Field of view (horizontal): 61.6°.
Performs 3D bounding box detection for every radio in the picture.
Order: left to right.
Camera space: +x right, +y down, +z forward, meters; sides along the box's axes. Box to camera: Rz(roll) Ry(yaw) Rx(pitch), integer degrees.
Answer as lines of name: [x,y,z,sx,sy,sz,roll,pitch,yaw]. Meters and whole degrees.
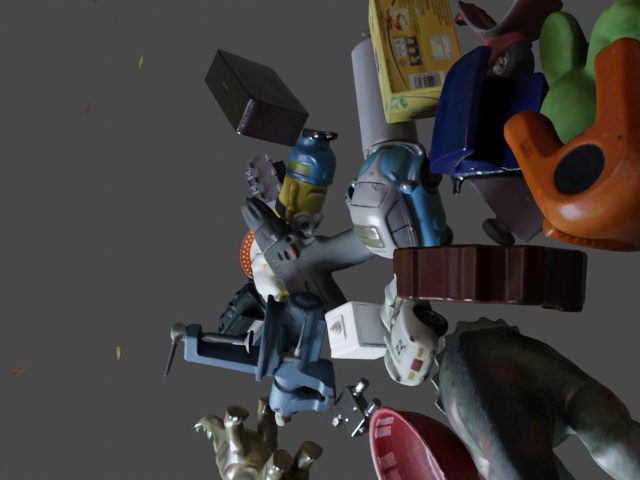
radio: [-0.120,-0.266,1.006,0.073,0.131,0.230,-60,41,27]

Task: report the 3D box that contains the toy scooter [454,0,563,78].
toy scooter: [0.214,-0.270,0.598,0.135,0.075,0.183,57,131,45]

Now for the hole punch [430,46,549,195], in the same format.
hole punch: [0.155,-0.124,0.552,0.116,0.092,0.142,1,82,59]

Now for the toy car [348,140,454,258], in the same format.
toy car: [0.088,-0.033,0.652,0.109,0.103,0.161,14,130,54]

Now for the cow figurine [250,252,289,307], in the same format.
cow figurine: [-0.067,0.097,0.884,0.098,0.068,0.167,-22,80,48]

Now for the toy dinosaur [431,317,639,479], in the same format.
toy dinosaur: [0.150,0.126,0.408,0.192,0.404,0.131,40,89,30]

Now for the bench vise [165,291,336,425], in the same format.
bench vise: [-0.091,0.164,0.767,0.129,0.241,0.223,-88,9,-53]

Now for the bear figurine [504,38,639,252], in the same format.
bear figurine: [0.252,-0.036,0.402,0.120,0.196,0.132,-42,40,47]

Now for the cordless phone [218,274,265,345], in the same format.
cordless phone: [-0.137,0.115,1.005,0.146,0.088,0.184,-53,33,32]

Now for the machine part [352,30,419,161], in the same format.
machine part: [0.090,-0.194,0.747,0.079,0.079,0.243,-28,59,48]

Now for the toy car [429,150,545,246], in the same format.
toy car: [0.193,-0.075,0.597,0.089,0.053,0.202,-50,41,24]

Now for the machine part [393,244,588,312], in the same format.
machine part: [0.160,0.036,0.521,0.179,0.179,0.056,-3,82,54]

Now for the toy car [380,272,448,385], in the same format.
toy car: [0.102,0.089,0.621,0.202,0.056,0.073,-83,9,-69]

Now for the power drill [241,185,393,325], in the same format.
power drill: [-0.002,-0.002,0.770,0.207,0.086,0.232,-32,85,31]

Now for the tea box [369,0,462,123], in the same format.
tea box: [0.120,-0.242,0.685,0.068,0.098,0.169,79,-174,-69]

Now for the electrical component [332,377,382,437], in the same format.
electrical component: [0.049,0.240,0.749,0.094,0.021,0.063,-59,41,26]

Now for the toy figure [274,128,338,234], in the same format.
toy figure: [-0.023,-0.092,0.878,0.089,0.082,0.180,-142,61,-64]

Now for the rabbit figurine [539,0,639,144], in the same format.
rabbit figurine: [0.254,-0.150,0.467,0.170,0.121,0.159,-48,37,28]

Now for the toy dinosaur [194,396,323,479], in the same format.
toy dinosaur: [-0.116,0.367,0.883,0.472,0.105,0.198,21,103,59]
